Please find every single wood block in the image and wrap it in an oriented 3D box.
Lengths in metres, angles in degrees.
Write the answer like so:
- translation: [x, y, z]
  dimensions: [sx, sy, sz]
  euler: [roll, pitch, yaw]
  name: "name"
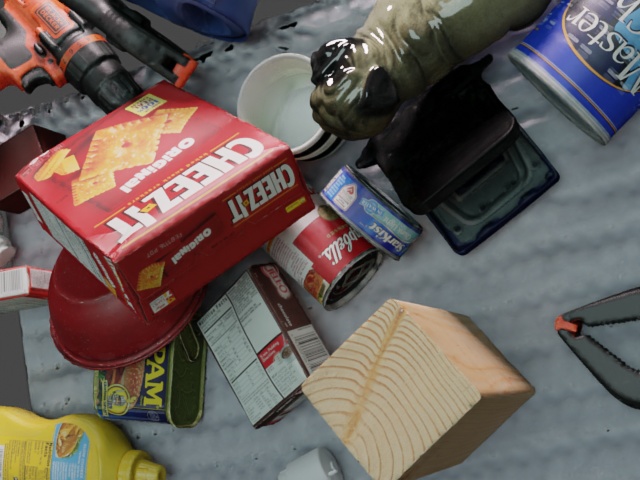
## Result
- translation: [0.079, 0.109, 0.776]
  dimensions: [0.091, 0.205, 0.090]
  euler: [-45, 70, 11]
  name: "wood block"

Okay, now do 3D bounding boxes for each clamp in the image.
- translation: [0.283, 0.079, 0.792]
  dimensions: [0.210, 0.036, 0.164]
  euler: [22, 91, 22]
  name: "clamp"
- translation: [-0.170, -0.189, 0.959]
  dimensions: [0.171, 0.120, 0.039]
  euler: [39, 106, 15]
  name: "clamp"

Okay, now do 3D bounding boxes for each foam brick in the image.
- translation: [-0.281, -0.066, 1.019]
  dimensions: [0.078, 0.051, 0.053]
  euler: [-26, 76, 16]
  name: "foam brick"

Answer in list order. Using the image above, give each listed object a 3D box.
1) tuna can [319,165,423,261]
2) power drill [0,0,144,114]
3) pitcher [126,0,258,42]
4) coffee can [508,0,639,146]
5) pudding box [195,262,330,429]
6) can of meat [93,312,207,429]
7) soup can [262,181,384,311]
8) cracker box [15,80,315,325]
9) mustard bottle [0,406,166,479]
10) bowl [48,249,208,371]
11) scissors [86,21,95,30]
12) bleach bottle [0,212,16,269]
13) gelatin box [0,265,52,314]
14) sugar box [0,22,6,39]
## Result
- translation: [0.042, -0.023, 0.871]
  dimensions: [0.086, 0.086, 0.034]
  euler: [43, 98, 20]
  name: "tuna can"
- translation: [-0.276, -0.134, 0.973]
  dimensions: [0.187, 0.057, 0.184]
  euler: [-39, 71, -13]
  name: "power drill"
- translation: [-0.082, -0.306, 0.926]
  dimensions: [0.149, 0.144, 0.243]
  euler: [19, 88, 25]
  name: "pitcher"
- translation: [0.228, -0.157, 0.807]
  dimensions: [0.140, 0.102, 0.103]
  euler: [-47, 70, 10]
  name: "coffee can"
- translation: [-0.047, 0.089, 0.902]
  dimensions: [0.090, 0.039, 0.113]
  euler: [-45, 67, 38]
  name: "pudding box"
- translation: [-0.151, 0.113, 0.945]
  dimensions: [0.084, 0.057, 0.102]
  euler: [0, 83, 24]
  name: "can of meat"
- translation: [-0.006, 0.001, 0.896]
  dimensions: [0.102, 0.068, 0.068]
  euler: [44, 99, 20]
  name: "soup can"
- translation: [-0.133, -0.042, 0.868]
  dimensions: [0.164, 0.072, 0.214]
  euler: [-36, 37, -18]
  name: "cracker box"
- translation: [-0.227, 0.204, 0.961]
  dimensions: [0.192, 0.058, 0.096]
  euler: [1, 84, 21]
  name: "mustard bottle"
- translation: [-0.178, 0.031, 0.928]
  dimensions: [0.162, 0.055, 0.162]
  euler: [-13, 50, 16]
  name: "bowl"
- translation: [-0.281, -0.185, 1.053]
  dimensions: [0.096, 0.016, 0.202]
  euler: [29, 95, 22]
  name: "scissors"
- translation: [-0.400, -0.050, 1.055]
  dimensions: [0.251, 0.068, 0.103]
  euler: [38, 118, 16]
  name: "bleach bottle"
- translation: [-0.287, 0.046, 0.996]
  dimensions: [0.089, 0.073, 0.030]
  euler: [-10, 79, 20]
  name: "gelatin box"
- translation: [-0.395, -0.192, 1.073]
  dimensions: [0.176, 0.048, 0.093]
  euler: [13, 88, 29]
  name: "sugar box"
